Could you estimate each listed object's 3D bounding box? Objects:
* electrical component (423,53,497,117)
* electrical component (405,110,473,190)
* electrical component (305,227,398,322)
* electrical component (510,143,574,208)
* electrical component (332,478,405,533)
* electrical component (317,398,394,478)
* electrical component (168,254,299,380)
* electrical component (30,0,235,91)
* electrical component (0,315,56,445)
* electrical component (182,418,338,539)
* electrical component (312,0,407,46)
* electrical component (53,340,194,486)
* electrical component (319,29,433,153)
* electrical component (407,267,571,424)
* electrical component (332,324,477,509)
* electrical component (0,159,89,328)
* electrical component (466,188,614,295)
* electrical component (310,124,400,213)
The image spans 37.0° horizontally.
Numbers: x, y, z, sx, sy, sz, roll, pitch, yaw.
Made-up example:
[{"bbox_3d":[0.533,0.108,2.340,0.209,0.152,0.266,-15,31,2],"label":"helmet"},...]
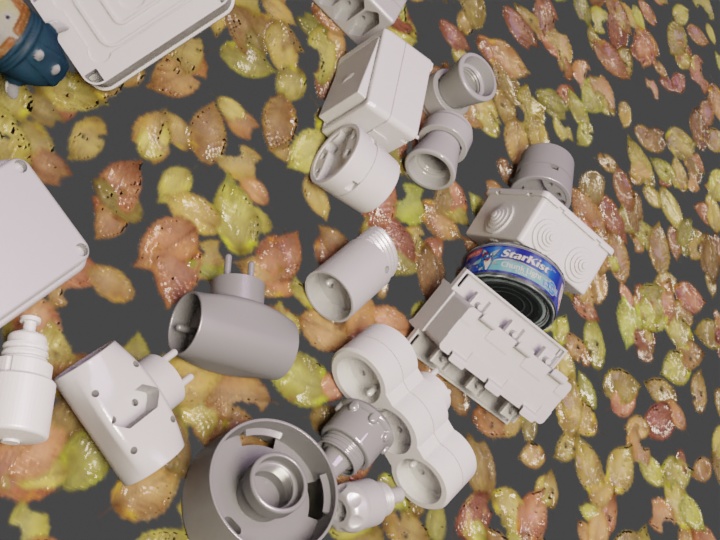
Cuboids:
[{"bbox_3d":[0.084,-0.156,0.932,0.045,0.055,0.045,16,63,-36],"label":"electrical component"},{"bbox_3d":[0.067,-0.101,0.903,0.045,0.045,0.055,43,50,-20],"label":"electrical component"},{"bbox_3d":[0.000,0.000,0.806,0.081,0.043,0.043,-41,101,-42],"label":"electrical component"},{"bbox_3d":[0.167,-0.082,0.977,0.055,0.055,0.047,38,49,-24],"label":"electrical component"},{"bbox_3d":[0.007,0.163,0.756,0.061,0.035,0.035,-3,75,-45],"label":"electrical component"},{"bbox_3d":[-0.010,0.124,0.750,0.048,0.048,0.062,53,54,-12],"label":"electrical component"},{"bbox_3d":[-0.083,0.028,0.723,0.077,0.043,0.079,19,61,-35],"label":"electrical component"},{"bbox_3d":[-0.147,-0.177,0.702,0.113,0.057,0.078,-33,99,0],"label":"electrical component"},{"bbox_3d":[-0.194,0.064,0.615,0.040,0.040,0.078,19,61,-35],"label":"electrical component"},{"bbox_3d":[-0.064,0.148,0.696,0.099,0.064,0.099,16,54,-24],"label":"electrical component"},{"bbox_3d":[0.004,-0.241,0.901,0.066,0.047,0.076,42,51,-21],"label":"electrical component"},{"bbox_3d":[-0.135,0.078,0.659,0.079,0.043,0.077,-39,100,-43],"label":"electrical component"},{"bbox_3d":[0.012,-0.145,0.861,0.061,0.062,0.096,30,56,-29],"label":"electrical component"},{"bbox_3d":[0.105,0.067,0.850,0.121,0.063,0.078,38,93,-24],"label":"electrical component"},{"bbox_3d":[0.043,0.100,0.798,0.074,0.052,0.138,-36,99,-43],"label":"electrical component"},{"bbox_3d":[-0.220,-0.004,0.607,0.078,0.057,0.113,56,47,-10],"label":"electrical component"},{"bbox_3d":[0.149,-0.024,0.908,0.100,0.100,0.048,37,79,-24],"label":"electrical component"},{"bbox_3d":[-0.003,-0.077,0.827,0.047,0.055,0.055,36,53,-30],"label":"electrical component"}]
